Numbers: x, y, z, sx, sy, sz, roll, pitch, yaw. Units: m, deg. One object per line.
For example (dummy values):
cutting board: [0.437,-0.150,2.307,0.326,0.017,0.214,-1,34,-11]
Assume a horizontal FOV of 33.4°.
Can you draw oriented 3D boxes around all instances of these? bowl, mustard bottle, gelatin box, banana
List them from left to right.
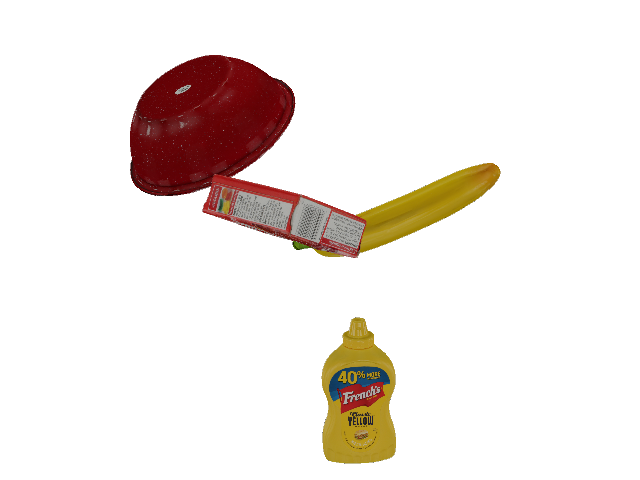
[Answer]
bowl: [-0.106,-0.111,0.921,0.162,0.055,0.162,-19,37,15]
gelatin box: [-0.022,-0.015,0.711,0.073,0.030,0.089,16,-2,33]
mustard bottle: [0.050,0.193,1.392,0.096,0.192,0.058,-2,15,-3]
banana: [0.074,-0.022,0.983,0.198,0.037,0.069,-22,-2,11]
